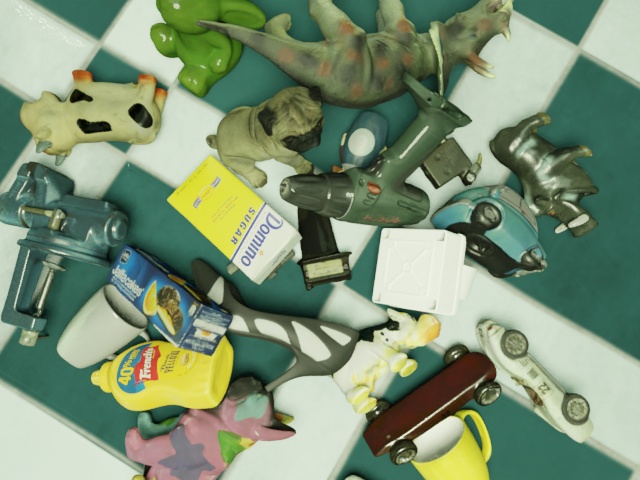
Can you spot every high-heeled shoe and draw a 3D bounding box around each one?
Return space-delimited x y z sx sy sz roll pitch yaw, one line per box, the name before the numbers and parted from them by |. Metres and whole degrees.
high-heeled shoe | -0.066 0.089 0.735 0.145 0.086 0.249 -35 71 -10

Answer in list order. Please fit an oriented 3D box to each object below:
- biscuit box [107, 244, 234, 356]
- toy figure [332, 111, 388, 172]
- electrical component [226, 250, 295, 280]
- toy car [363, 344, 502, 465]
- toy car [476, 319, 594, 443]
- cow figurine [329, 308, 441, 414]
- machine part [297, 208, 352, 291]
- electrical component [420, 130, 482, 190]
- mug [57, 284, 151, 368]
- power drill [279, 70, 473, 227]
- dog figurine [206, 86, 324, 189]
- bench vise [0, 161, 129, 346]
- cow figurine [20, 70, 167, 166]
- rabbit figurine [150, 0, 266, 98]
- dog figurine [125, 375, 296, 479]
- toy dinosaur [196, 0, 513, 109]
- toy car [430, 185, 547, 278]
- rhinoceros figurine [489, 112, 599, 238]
biscuit box | -0.202 0.074 0.702 0.203 0.062 0.059 27 86 39
toy figure | 0.050 -0.108 0.778 0.064 0.057 0.154 19 85 40
electrical component | -0.087 0.030 0.779 0.094 0.021 0.063 -37 86 -4
toy car | 0.152 0.224 0.731 0.202 0.089 0.053 -36 130 -3
toy car | 0.291 0.189 0.738 0.056 0.073 0.202 -43 86 -4
cow figurine | 0.084 0.149 0.744 0.167 0.068 0.098 -41 52 -5
machine part | -0.002 -0.002 0.776 0.084 0.039 0.138 -15 87 7
electrical component | 0.187 -0.120 0.783 0.078 0.045 0.102 -28 85 -4
mug | -0.300 0.131 0.748 0.107 0.081 0.109 -38 123 4
power drill | 0.084 -0.105 0.688 0.232 0.086 0.207 15 114 -39
dog figurine | -0.080 -0.148 0.713 0.172 0.190 0.121 -12 85 0
bench vise | -0.383 0.019 0.734 0.224 0.129 0.240 13 80 4
cow figurine | -0.327 -0.172 0.770 0.195 0.085 0.127 3 79 -1
rabbit figurine | -0.155 -0.291 0.735 0.159 0.170 0.121 -25 86 -2
dog figurine | -0.138 0.283 0.715 0.219 0.108 0.191 -7 84 -4
toy dinosaur | 0.057 -0.243 0.725 0.405 0.131 0.192 -18 77 -15
toy car | 0.246 -0.023 0.748 0.161 0.109 0.103 34 68 -6
rhinoceros figurine | 0.326 -0.090 0.767 0.112 0.073 0.190 -40 86 -5
